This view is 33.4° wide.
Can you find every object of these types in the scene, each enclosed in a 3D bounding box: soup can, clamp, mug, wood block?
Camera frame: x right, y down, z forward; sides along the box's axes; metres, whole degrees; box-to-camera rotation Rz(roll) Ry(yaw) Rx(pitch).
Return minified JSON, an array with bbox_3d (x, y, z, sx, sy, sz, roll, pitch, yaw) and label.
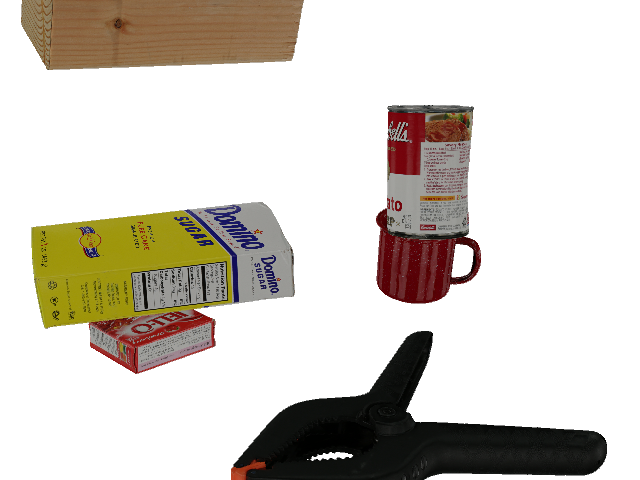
[{"bbox_3d":[0.087,-0.056,0.851,0.068,0.102,0.068,0,9,0],"label":"soup can"},{"bbox_3d":[0.036,0.109,0.623,0.209,0.036,0.165,-10,24,-27],"label":"clamp"},{"bbox_3d":[0.116,0.017,1.161,0.117,0.081,0.093,7,26,7],"label":"mug"},{"bbox_3d":[-0.124,-0.198,0.855,0.205,0.091,0.090,-7,38,-27],"label":"wood block"}]

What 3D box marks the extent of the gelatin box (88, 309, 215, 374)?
[{"bbox_3d":[-0.150,0.082,0.952,0.089,0.030,0.073,-18,27,-40],"label":"gelatin box"}]

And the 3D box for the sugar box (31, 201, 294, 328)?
[{"bbox_3d":[-0.114,0.014,0.763,0.176,0.048,0.093,-10,26,-13],"label":"sugar box"}]
